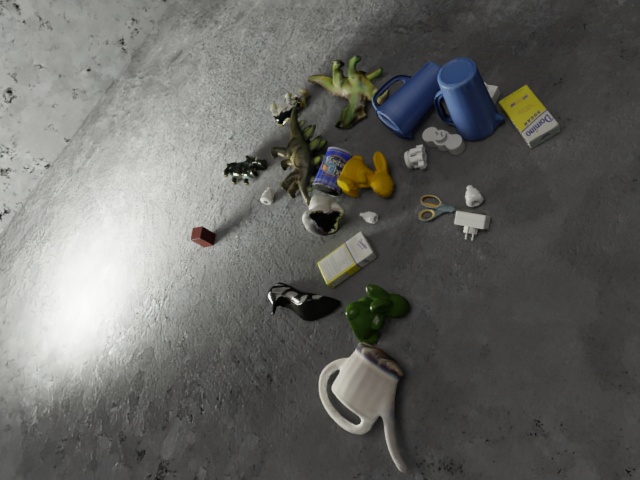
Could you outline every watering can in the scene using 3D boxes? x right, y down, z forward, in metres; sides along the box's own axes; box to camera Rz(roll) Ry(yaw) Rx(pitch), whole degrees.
[{"bbox_3d":[0.141,0.411,1.342,0.351,0.102,0.225,30,85,41],"label":"watering can"}]

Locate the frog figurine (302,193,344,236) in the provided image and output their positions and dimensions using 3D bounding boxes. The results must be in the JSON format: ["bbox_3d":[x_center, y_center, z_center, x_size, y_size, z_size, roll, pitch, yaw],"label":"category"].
[{"bbox_3d":[0.005,-0.085,1.698,0.138,0.120,0.162,-24,25,-6],"label":"frog figurine"}]

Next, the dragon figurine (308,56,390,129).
[{"bbox_3d":[0.093,-0.521,1.867,0.410,0.121,0.245,0,75,43],"label":"dragon figurine"}]
